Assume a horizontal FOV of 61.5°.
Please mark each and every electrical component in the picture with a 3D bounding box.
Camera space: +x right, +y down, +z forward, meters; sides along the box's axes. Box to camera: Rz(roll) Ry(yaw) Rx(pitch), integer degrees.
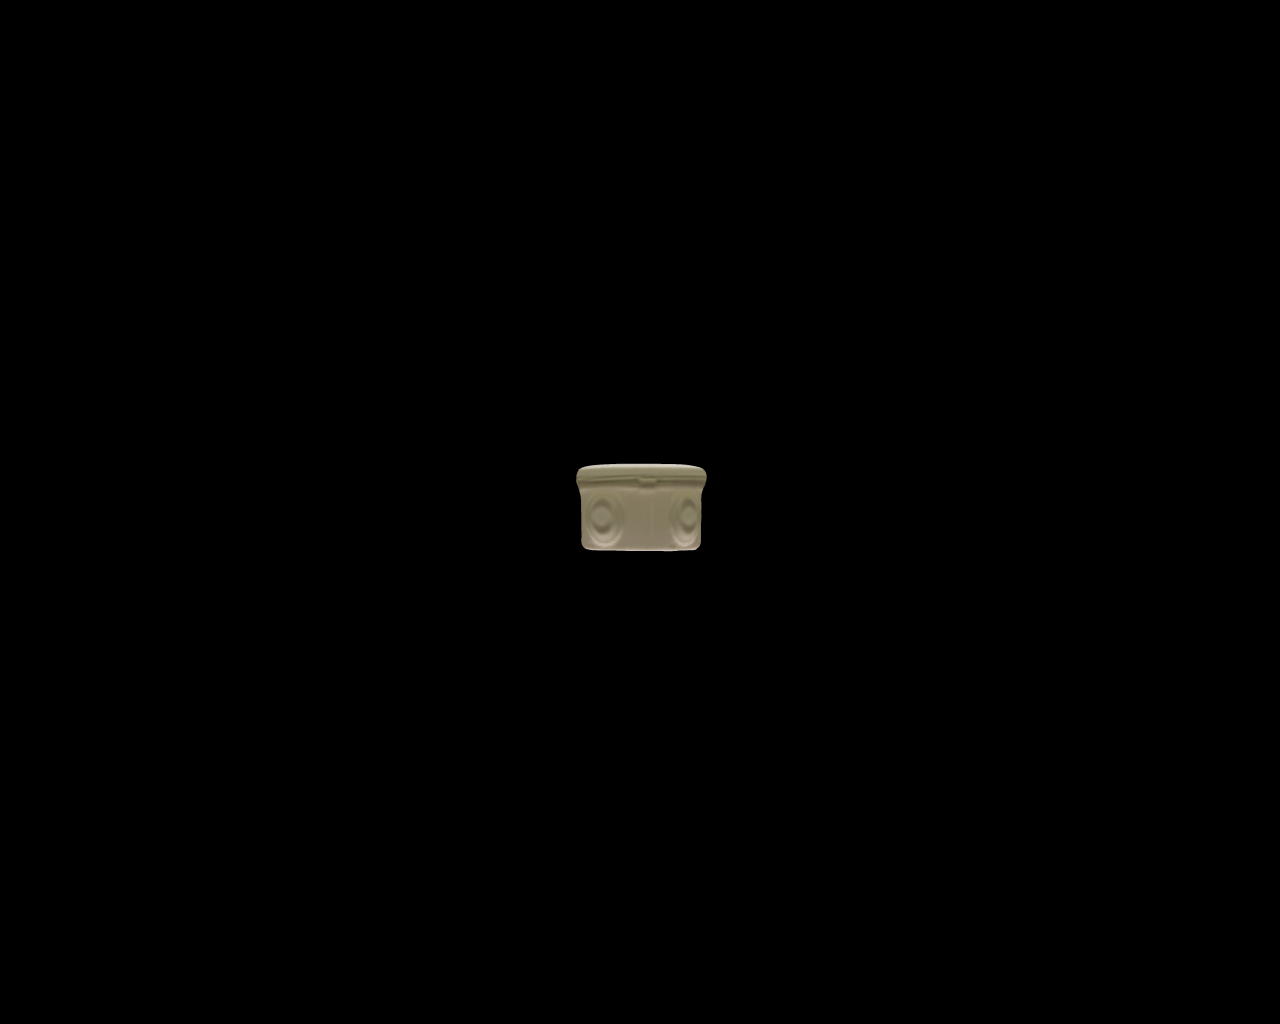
[{"bbox_3d":[0.001,-0.003,0.650,0.080,0.051,0.080,0,0,0],"label":"electrical component"}]
